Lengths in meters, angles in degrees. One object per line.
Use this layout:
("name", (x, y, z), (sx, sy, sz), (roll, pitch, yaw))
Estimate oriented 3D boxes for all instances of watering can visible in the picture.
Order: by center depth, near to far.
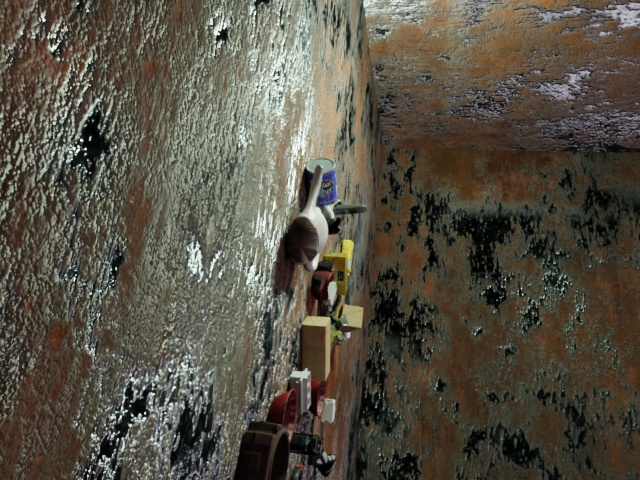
("watering can", (-0.032, -0.059, 1.630), (0.226, 0.104, 0.345), (-38, 130, -74))

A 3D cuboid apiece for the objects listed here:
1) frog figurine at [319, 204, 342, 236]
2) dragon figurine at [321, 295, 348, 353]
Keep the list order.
("frog figurine", (0.006, -0.095, 1.888), (0.162, 0.122, 0.135), (58, 3, 30))
("dragon figurine", (0.036, 0.394, 2.146), (0.419, 0.122, 0.237), (-66, 174, -56))
